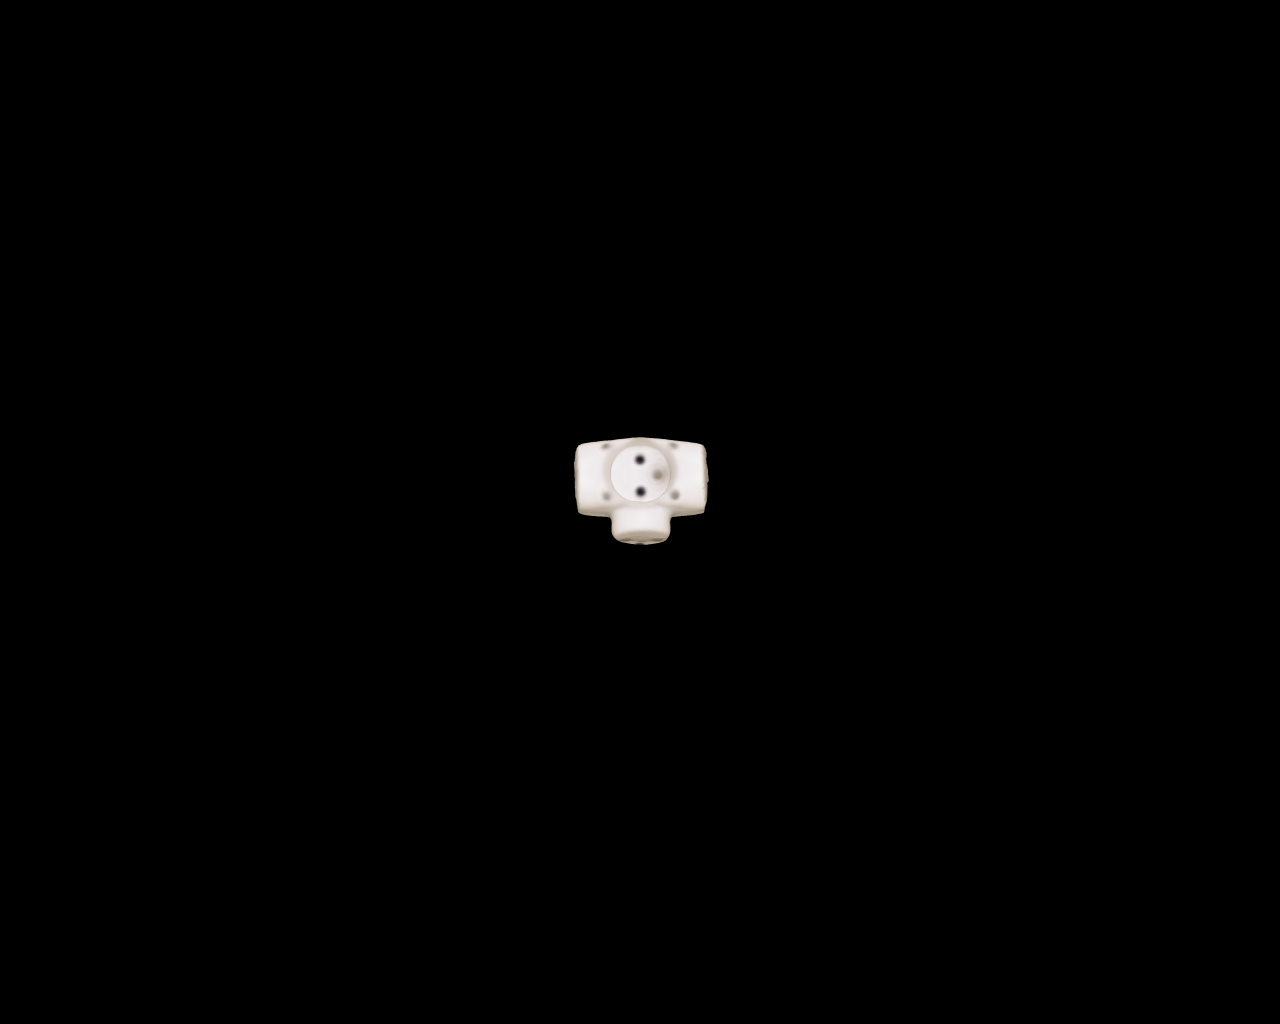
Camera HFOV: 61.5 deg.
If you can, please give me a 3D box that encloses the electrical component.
[{"bbox_3d":[0.001,-0.003,0.650,0.077,0.079,0.044,0,-13,0],"label":"electrical component"}]
